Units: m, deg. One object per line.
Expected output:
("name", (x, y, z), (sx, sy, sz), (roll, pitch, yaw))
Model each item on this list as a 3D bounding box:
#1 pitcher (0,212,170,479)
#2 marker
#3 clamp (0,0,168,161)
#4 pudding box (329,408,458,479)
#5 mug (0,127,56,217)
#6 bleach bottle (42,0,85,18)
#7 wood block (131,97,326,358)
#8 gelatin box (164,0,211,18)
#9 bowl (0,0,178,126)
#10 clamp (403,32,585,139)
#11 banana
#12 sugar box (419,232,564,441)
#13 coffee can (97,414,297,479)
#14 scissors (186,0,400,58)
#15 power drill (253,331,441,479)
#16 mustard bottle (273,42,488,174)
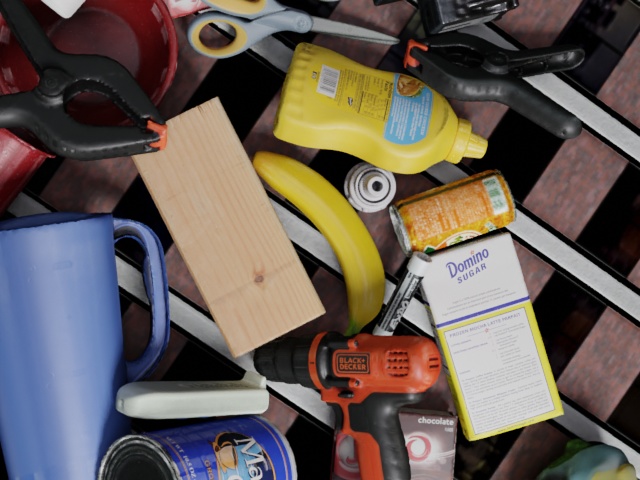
("pitcher", (-0.219, 0.096, 0.926), (0.149, 0.144, 0.243), (-5, 97, 26))
("marker", (0.068, 0.065, 0.975), (0.020, 0.020, 0.121), (24, 113, -5))
("clamp", (-0.228, -0.114, 0.874), (0.210, 0.036, 0.164), (28, 70, 2))
("pudding box", (0.067, 0.201, 0.990), (0.113, 0.039, 0.090), (4, 92, -4))
("mug", (-0.300, -0.077, 0.935), (0.117, 0.093, 0.081), (40, 94, 26))
("bleach bottle", (-0.167, -0.308, 0.870), (0.102, 0.068, 0.251), (38, 91, -12))
("wood block", (-0.083, -0.010, 0.943), (0.091, 0.090, 0.206), (-26, 92, -4))
("gelatin box", (-0.122, -0.246, 0.949), (0.073, 0.030, 0.089), (-16, 120, -5))
("bowl", (-0.206, -0.166, 0.949), (0.162, 0.055, 0.162), (0, 92, -4))
("clamp", (0.161, -0.143, 0.962), (0.171, 0.120, 0.039), (5, 132, -2))
("banana", (0.010, -0.003, 0.974), (0.069, 0.037, 0.198), (-28, 92, -26))
("sugar box", (0.154, 0.089, 0.991), (0.093, 0.048, 0.176), (-16, 90, -3))
("coffee can", (-0.102, 0.207, 0.905), (0.103, 0.140, 0.103), (-1, 89, 38))
("scissors", (-0.034, -0.186, 0.974), (0.201, 0.016, 0.096), (23, 115, -22))
("power drill", (0.020, 0.174, 0.935), (0.185, 0.057, 0.187), (-4, 88, 35))
("mustard bottle", (0.059, -0.110, 0.962), (0.191, 0.058, 0.096), (16, 55, -6))
